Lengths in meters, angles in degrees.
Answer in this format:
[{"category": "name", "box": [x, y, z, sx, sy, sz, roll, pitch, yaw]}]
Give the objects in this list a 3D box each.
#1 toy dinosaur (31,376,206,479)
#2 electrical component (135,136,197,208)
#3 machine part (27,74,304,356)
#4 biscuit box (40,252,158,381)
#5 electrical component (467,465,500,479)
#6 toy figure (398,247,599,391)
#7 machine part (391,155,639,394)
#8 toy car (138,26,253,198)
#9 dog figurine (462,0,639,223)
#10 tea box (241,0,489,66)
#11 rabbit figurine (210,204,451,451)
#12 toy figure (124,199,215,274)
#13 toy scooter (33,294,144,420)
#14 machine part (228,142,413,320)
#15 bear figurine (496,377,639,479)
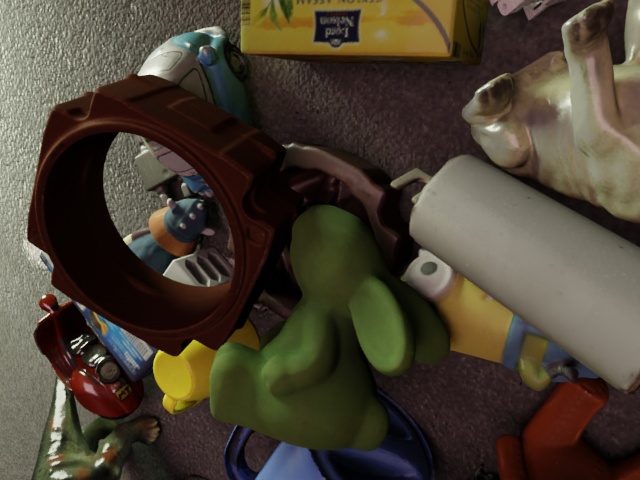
[{"category": "toy dinosaur", "box": [-0.256, 0.314, 0.629, 0.405, 0.192, 0.131, 37, 114, 15]}, {"category": "electrical component", "box": [-0.170, -0.083, 0.588, 0.063, 0.021, 0.094, -22, 89, 30]}, {"category": "machine part", "box": [-0.132, -0.017, 0.450, 0.201, 0.087, 0.201, 30, 120, 3]}, {"category": "biscuit box", "box": [-0.243, 0.067, 0.639, 0.203, 0.063, 0.059, 48, 118, 11]}, {"category": "electrical component", "box": [0.148, 0.264, 0.428, 0.115, 0.134, 0.058, 34, 115, 20]}, {"category": "toy figure", "box": [0.143, 0.061, 0.417, 0.180, 0.082, 0.089, 19, 110, 21]}, {"category": "machine part", "box": [0.144, 0.014, 0.345, 0.243, 0.079, 0.079, 40, 119, 36]}, {"category": "toy car", "box": [-0.128, -0.120, 0.511, 0.109, 0.103, 0.161, -10, 94, 31]}, {"category": "dog figurine", "box": [0.193, -0.039, 0.342, 0.121, 0.172, 0.190, -29, 89, -13]}, {"category": "tea box", "box": [0.034, -0.172, 0.413, 0.170, 0.098, 0.068, 11, 107, 25]}, {"category": "rabbit figurine", "box": [0.007, 0.062, 0.398, 0.159, 0.121, 0.170, 15, 99, 34]}, {"category": "toy figure", "box": [-0.171, 0.001, 0.587, 0.154, 0.064, 0.058, -39, 46, 25]}, {"category": "toy scooter", "box": [-0.291, 0.134, 0.656, 0.184, 0.075, 0.135, 33, 141, 24]}, {"category": "machine part", "box": [-0.001, -0.001, 0.495, 0.180, 0.056, 0.179, 6, 103, 28]}, {"category": "bear figurine", "box": [0.170, 0.192, 0.364, 0.120, 0.196, 0.132, 43, 117, 17]}]
